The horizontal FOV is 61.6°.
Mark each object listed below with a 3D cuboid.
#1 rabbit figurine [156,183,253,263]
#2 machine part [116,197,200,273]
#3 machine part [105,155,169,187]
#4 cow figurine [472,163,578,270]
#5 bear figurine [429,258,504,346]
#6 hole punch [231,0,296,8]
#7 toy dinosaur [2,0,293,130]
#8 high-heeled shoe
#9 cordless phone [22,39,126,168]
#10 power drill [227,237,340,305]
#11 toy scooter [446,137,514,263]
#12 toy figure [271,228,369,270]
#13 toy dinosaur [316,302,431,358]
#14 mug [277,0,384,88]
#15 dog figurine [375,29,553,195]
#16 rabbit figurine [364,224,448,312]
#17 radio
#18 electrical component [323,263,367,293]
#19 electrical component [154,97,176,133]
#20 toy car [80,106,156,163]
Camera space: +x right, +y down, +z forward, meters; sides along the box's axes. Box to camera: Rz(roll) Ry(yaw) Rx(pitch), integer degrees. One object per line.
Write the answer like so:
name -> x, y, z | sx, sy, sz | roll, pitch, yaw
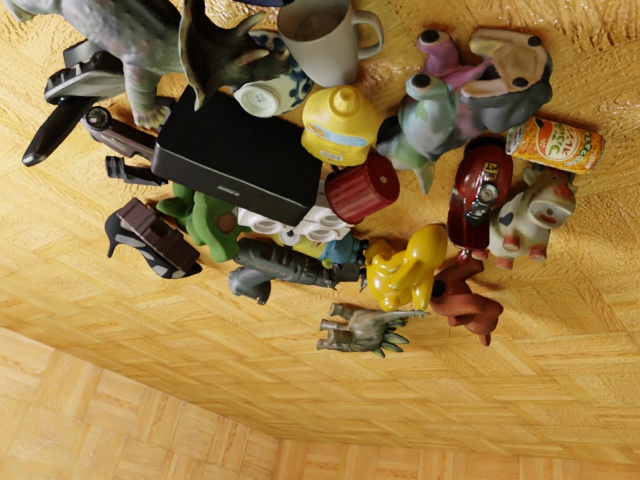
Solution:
rabbit figurine -> -0.223, -0.039, 0.990 | 0.170, 0.121, 0.159 | 2, 149, 49
machine part -> -0.314, -0.011, 1.058 | 0.179, 0.056, 0.179 | 39, 170, 9
machine part -> -0.322, -0.115, 0.930 | 0.084, 0.039, 0.139 | 15, 179, 7
cow figurine -> 0.305, -0.035, 0.789 | 0.085, 0.127, 0.195 | 17, 165, -5
bear figurine -> 0.307, 0.127, 1.052 | 0.195, 0.120, 0.132 | 29, 144, -29
hole punch -> -0.053, -0.272, 0.498 | 0.116, 0.142, 0.092 | 36, 145, -10
toy dinosaur -> -0.226, -0.255, 0.561 | 0.405, 0.131, 0.192 | 34, 153, -13
high-heeled shoe -> -0.355, 0.003, 1.190 | 0.248, 0.086, 0.145 | 12, 124, -35
cordless phone -> -0.318, -0.178, 0.709 | 0.147, 0.184, 0.088 | -8, 140, 33
power drill -> -0.099, 0.080, 1.178 | 0.232, 0.086, 0.207 | 24, 154, -22
toy scooter -> 0.221, -0.047, 0.765 | 0.075, 0.135, 0.183 | 12, 150, 6
toy figure -> -0.003, 0.001, 0.997 | 0.180, 0.082, 0.089 | 19, 148, -14
toy dinosaur -> 0.113, 0.218, 1.312 | 0.199, 0.105, 0.471 | 10, 161, -10
mug -> 0.019, -0.224, 0.608 | 0.110, 0.081, 0.107 | -3, 161, 15
dog figurine -> 0.164, -0.143, 0.658 | 0.192, 0.108, 0.219 | 5, 154, 8
rabbit figurine -> 0.158, 0.043, 0.960 | 0.122, 0.162, 0.173 | 34, 129, -11
radio -> -0.111, -0.122, 0.774 | 0.229, 0.131, 0.073 | 22, 150, -15
electrical component -> 0.059, 0.069, 1.099 | 0.102, 0.045, 0.078 | 5, 136, -9
electrical component -> -0.242, -0.195, 0.813 | 0.063, 0.021, 0.094 | 7, 150, 11
toy car -> -0.288, -0.151, 0.859 | 0.202, 0.053, 0.089 | 22, 172, -17
